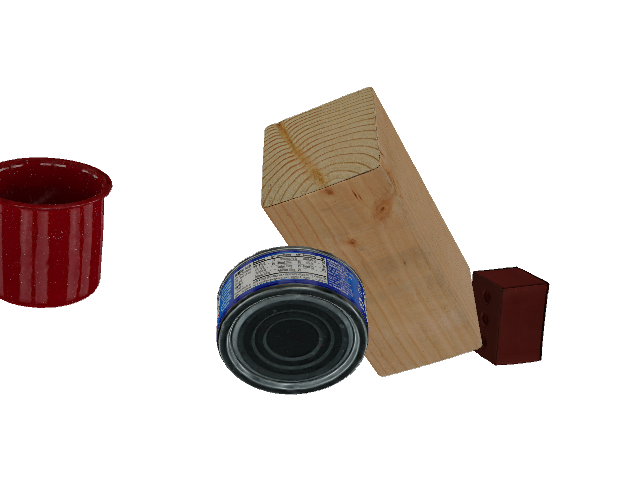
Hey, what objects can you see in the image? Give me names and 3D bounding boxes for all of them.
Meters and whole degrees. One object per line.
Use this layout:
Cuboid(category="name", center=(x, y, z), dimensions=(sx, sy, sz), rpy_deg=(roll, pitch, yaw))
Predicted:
Cuboid(category="mug", center=(-0.206, -0.004, 0.750), dimensions=(0.117, 0.081, 0.093), rpy_deg=(-7, 28, -29))
Cuboid(category="foam brick", center=(0.172, 0.069, 0.984), dimensions=(0.051, 0.078, 0.053), rpy_deg=(-6, 18, -24))
Cuboid(category="wood block", center=(0.042, 0.001, 0.804), dimensions=(0.090, 0.091, 0.206), rpy_deg=(-19, -48, 17))
Cuboid(category="tuna can", center=(-0.016, 0.046, 0.596), dimensions=(0.086, 0.086, 0.034), rpy_deg=(0, 39, -3))
